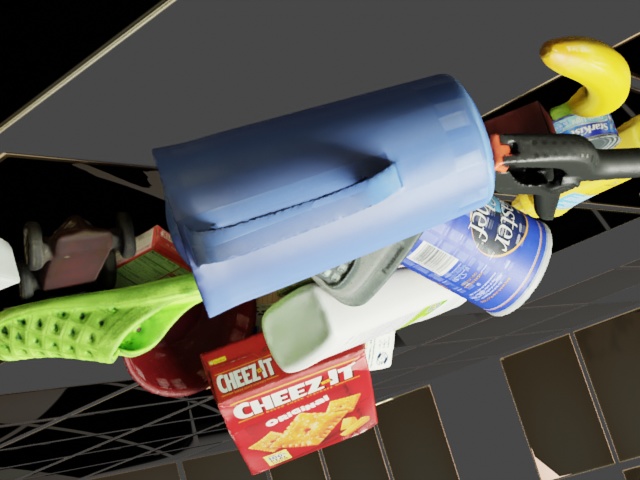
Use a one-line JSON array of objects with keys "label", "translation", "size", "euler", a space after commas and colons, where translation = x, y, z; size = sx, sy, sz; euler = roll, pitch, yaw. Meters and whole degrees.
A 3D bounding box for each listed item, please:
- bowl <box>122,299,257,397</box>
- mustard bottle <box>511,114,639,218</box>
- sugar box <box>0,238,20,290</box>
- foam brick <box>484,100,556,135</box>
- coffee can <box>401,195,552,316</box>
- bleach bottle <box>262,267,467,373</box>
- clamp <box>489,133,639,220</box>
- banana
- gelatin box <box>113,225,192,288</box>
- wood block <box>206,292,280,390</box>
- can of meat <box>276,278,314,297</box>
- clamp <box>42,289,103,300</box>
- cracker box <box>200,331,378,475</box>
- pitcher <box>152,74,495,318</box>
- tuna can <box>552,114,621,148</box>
[{"label": "bowl", "translation": [-0.149, 0.083, 1.139], "size": [0.161, 0.162, 0.055], "euler": [-7, -158, -35]}, {"label": "mustard bottle", "translation": [0.285, -0.071, 1.150], "size": [0.096, 0.058, 0.192], "euler": [-13, 167, -47]}, {"label": "sugar box", "translation": [-0.348, 0.041, 0.877], "size": [0.176, 0.048, 0.093], "euler": [-24, 164, 14]}, {"label": "foam brick", "translation": [0.178, -0.086, 0.981], "size": [0.078, 0.051, 0.053], "euler": [-22, 165, 19]}, {"label": "coffee can", "translation": [0.133, -0.003, 1.015], "size": [0.140, 0.102, 0.103], "euler": [28, 148, -17]}, {"label": "bleach bottle", "translation": [0.067, 0.063, 1.065], "size": [0.250, 0.068, 0.103], "euler": [-12, 162, -44]}, {"label": "clamp", "translation": [0.219, -0.063, 0.925], "size": [0.165, 0.036, 0.209], "euler": [-20, 160, 35]}, {"label": "banana", "translation": [0.223, -0.132, 0.886], "size": [0.070, 0.037, 0.197], "euler": [-21, 165, 11]}, {"label": "gelatin box", "translation": [-0.160, 0.028, 1.021], "size": [0.089, 0.030, 0.073], "euler": [-27, 135, 32]}, {"label": "wood block", "translation": [-0.108, 0.126, 1.395], "size": [0.090, 0.090, 0.206], "euler": [-9, 164, -25]}, {"label": "can of meat", "translation": [-0.007, 0.001, 1.037], "size": [0.102, 0.084, 0.057], "euler": [-22, 166, 19]}, {"label": "clamp", "translation": [-0.275, 0.080, 1.129], "size": [0.172, 0.039, 0.120], "euler": [-25, 161, 26]}, {"label": "cracker box", "translation": [-0.026, 0.168, 1.168], "size": [0.164, 0.072, 0.213], "euler": [-21, 149, -5]}, {"label": "pitcher", "translation": [0.005, -0.038, 0.799], "size": [0.242, 0.149, 0.145], "euler": [-19, 145, -5]}, {"label": "tuna can", "translation": [0.250, -0.099, 1.052], "size": [0.086, 0.034, 0.086], "euler": [-16, 166, -4]}]
